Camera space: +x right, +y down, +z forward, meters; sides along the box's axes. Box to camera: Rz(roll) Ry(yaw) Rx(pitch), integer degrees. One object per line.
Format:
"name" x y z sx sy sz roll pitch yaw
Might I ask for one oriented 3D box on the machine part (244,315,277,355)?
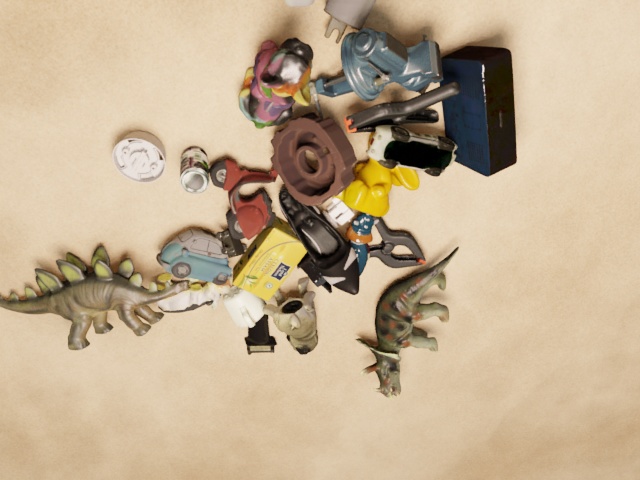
"machine part" -0.147 0.225 1.309 0.084 0.039 0.138 0 123 2

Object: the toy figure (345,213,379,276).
"toy figure" 0.081 0.007 1.166 0.064 0.058 0.154 -16 124 -47

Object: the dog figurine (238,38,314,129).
"dog figurine" -0.074 -0.259 0.925 0.108 0.219 0.191 25 114 -17

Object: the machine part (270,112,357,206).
"machine part" -0.013 -0.155 1.030 0.180 0.056 0.179 21 128 28

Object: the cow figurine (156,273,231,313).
"cow figurine" -0.284 0.127 1.211 0.167 0.068 0.098 -1 126 -4

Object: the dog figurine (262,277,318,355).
"dog figurine" -0.044 0.208 1.241 0.121 0.172 0.190 -12 115 11

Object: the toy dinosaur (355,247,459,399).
"toy dinosaur" 0.197 0.181 1.292 0.192 0.131 0.404 3 114 -11

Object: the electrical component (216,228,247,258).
"electrical component" -0.189 0.005 1.154 0.021 0.094 0.063 -21 86 22

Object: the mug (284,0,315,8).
"mug" -0.025 -0.452 0.902 0.110 0.081 0.107 -7 133 -9

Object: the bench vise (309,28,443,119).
"bench vise" 0.090 -0.300 0.969 0.241 0.223 0.128 -11 90 37

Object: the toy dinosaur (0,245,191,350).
"toy dinosaur" -0.502 0.123 1.142 0.472 0.105 0.198 -12 103 8

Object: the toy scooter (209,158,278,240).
"toy scooter" -0.138 -0.089 1.102 0.135 0.075 0.183 -16 118 -3

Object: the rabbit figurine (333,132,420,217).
"rabbit figurine" 0.123 -0.137 1.091 0.162 0.122 0.173 15 98 -20

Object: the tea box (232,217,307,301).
"tea box" -0.110 0.041 1.186 0.098 0.068 0.169 28 112 -21

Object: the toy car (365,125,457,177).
"toy car" 0.182 -0.172 1.036 0.201 0.056 0.073 4 123 -31

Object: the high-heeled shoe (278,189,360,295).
"high-heeled shoe" -0.002 -0.003 1.084 0.086 0.249 0.145 -38 141 1

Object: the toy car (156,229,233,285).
"toy car" -0.257 0.029 1.141 0.161 0.109 0.102 15 100 -26

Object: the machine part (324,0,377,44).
"machine part" 0.077 -0.451 0.913 0.079 0.079 0.243 21 115 -19

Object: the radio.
"radio" 0.301 -0.247 1.030 0.073 0.131 0.229 -25 123 -17

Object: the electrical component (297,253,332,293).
"electrical component" 0.000 0.068 1.212 0.048 0.075 0.119 -39 112 17
